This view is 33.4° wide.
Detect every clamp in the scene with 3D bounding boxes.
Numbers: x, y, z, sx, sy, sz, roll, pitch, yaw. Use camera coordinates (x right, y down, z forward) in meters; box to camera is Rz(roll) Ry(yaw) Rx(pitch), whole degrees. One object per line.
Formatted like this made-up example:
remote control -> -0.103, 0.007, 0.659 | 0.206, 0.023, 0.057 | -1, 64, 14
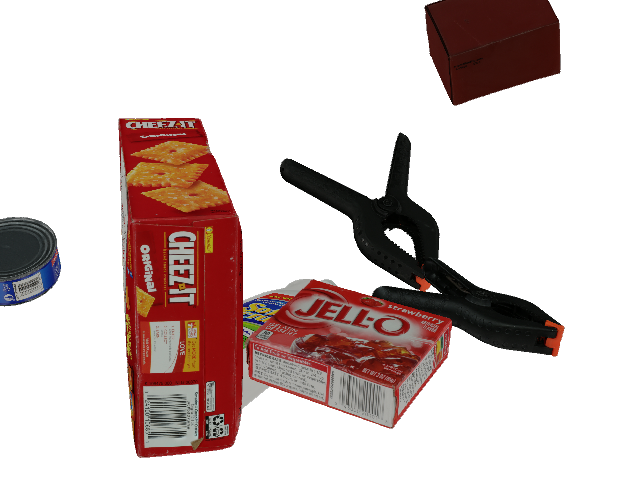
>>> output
clamp -> 0.057, -0.031, 1.160 | 0.164, 0.210, 0.036 | -10, -37, -19
clamp -> 0.144, 0.060, 0.991 | 0.172, 0.039, 0.120 | 19, 30, 17

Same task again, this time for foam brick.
foam brick -> 0.116, -0.136, 0.719 | 0.078, 0.051, 0.053 | -17, -34, 0

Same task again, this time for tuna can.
tuna can -> -0.273, 0.019, 0.939 | 0.086, 0.034, 0.086 | 0, 39, 0

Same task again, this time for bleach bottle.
bleach bottle -> -0.059, 0.091, 1.066 | 0.103, 0.068, 0.250 | 15, 25, 25

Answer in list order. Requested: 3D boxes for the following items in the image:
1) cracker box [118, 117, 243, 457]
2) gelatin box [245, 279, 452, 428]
cracker box -> -0.100, 0.021, 0.736 | 0.072, 0.164, 0.214 | -2, 22, -11
gelatin box -> 0.016, 0.057, 0.573 | 0.089, 0.030, 0.073 | 16, 31, 24
